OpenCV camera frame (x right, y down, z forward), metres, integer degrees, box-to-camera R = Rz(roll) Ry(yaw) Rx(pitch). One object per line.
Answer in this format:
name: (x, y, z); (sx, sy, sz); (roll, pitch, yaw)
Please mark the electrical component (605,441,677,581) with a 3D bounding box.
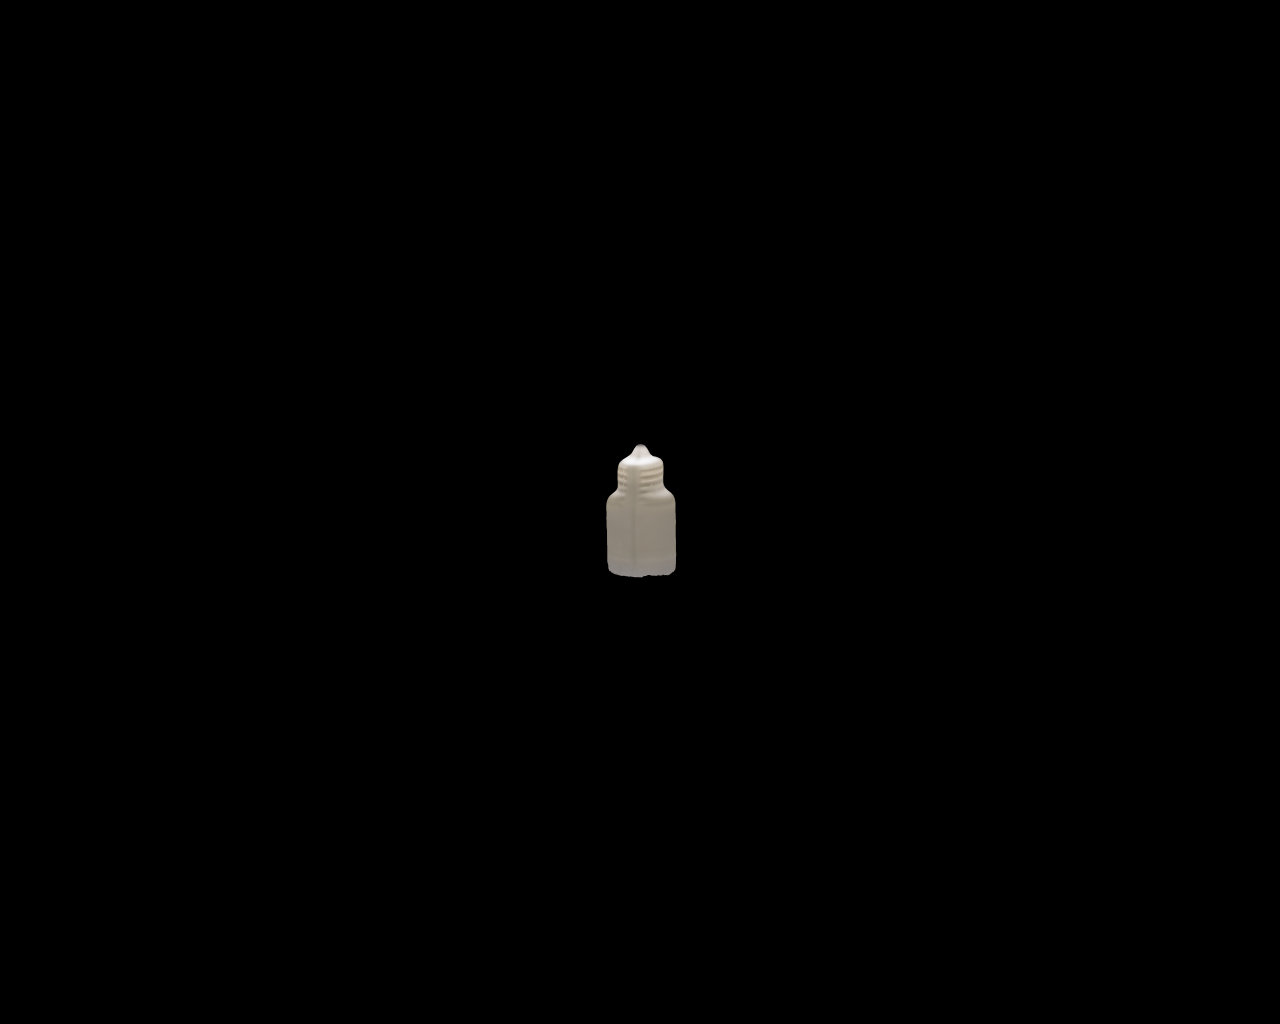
electrical component: (0.001, -0.003, 0.650); (0.043, 0.080, 0.043); (0, 11, 0)
